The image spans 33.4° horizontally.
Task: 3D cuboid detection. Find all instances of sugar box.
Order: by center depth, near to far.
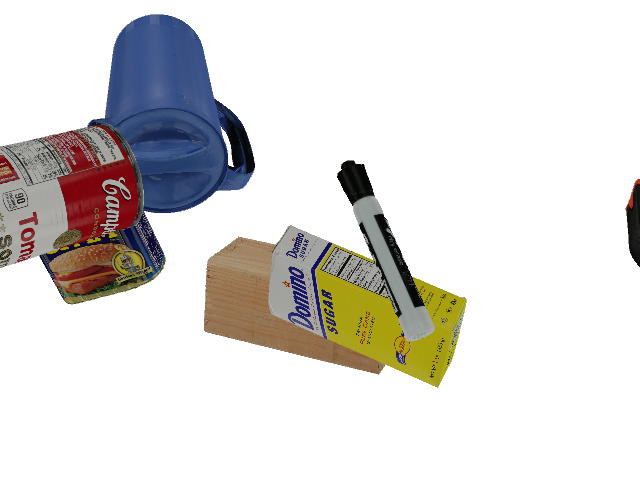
[{"bbox_3d":[0.039,0.060,0.964,0.176,0.048,0.093,20,-40,13],"label":"sugar box"}]

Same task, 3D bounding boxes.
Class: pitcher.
[{"bbox_3d":[-0.168,-0.148,1.195,0.145,0.149,0.243,-19,40,6],"label":"pitcher"}]

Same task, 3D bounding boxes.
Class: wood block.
[{"bbox_3d":[-0.016,0.069,1.182,0.206,0.091,0.090,12,22,17],"label":"wood block"}]

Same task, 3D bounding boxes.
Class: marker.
[{"bbox_3d":[0.039,0.004,0.658,0.020,0.121,0.020,-20,-18,-7],"label":"marker"}]

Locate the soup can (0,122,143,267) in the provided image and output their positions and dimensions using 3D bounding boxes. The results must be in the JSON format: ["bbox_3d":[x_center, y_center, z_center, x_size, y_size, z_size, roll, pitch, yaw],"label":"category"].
[{"bbox_3d":[-0.167,-0.027,0.637,0.102,0.068,0.069,-20,12,-36],"label":"soup can"}]

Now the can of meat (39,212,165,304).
[{"bbox_3d":[-0.195,0.001,0.924,0.102,0.084,0.057,-14,31,12],"label":"can of meat"}]

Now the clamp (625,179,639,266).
[{"bbox_3d":[0.267,0.021,0.694,0.120,0.039,0.171,-3,46,-21],"label":"clamp"}]
